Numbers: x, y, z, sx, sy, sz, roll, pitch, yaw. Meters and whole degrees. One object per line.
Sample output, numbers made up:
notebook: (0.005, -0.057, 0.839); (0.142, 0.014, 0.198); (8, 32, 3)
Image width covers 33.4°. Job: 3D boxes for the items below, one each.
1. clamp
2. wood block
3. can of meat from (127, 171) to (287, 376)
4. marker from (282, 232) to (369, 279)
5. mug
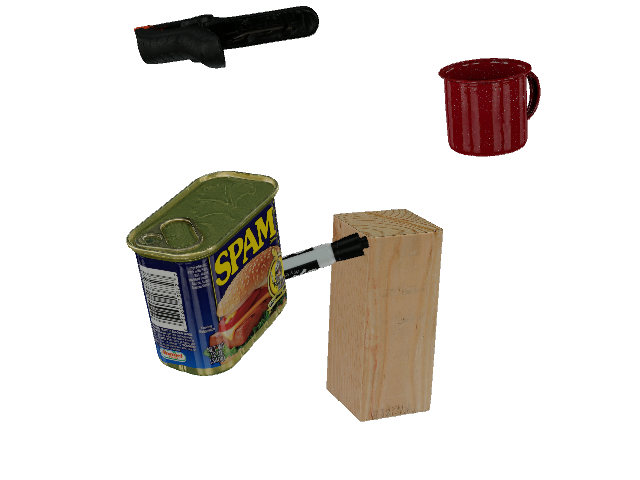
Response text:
clamp: (-0.087, -0.170, 0.885); (0.120, 0.039, 0.172); (-18, 22, -35)
wood block: (0.067, 0.078, 1.154); (0.090, 0.206, 0.091); (-5, 19, -23)
can of meat: (-0.062, 0.019, 0.634); (0.058, 0.084, 0.102); (9, 32, 26)
marker: (-0.021, 0.019, 0.829); (0.121, 0.020, 0.020); (-18, -1, 3)
mug: (0.179, -0.139, 1.097); (0.117, 0.081, 0.093); (-20, 26, -30)
